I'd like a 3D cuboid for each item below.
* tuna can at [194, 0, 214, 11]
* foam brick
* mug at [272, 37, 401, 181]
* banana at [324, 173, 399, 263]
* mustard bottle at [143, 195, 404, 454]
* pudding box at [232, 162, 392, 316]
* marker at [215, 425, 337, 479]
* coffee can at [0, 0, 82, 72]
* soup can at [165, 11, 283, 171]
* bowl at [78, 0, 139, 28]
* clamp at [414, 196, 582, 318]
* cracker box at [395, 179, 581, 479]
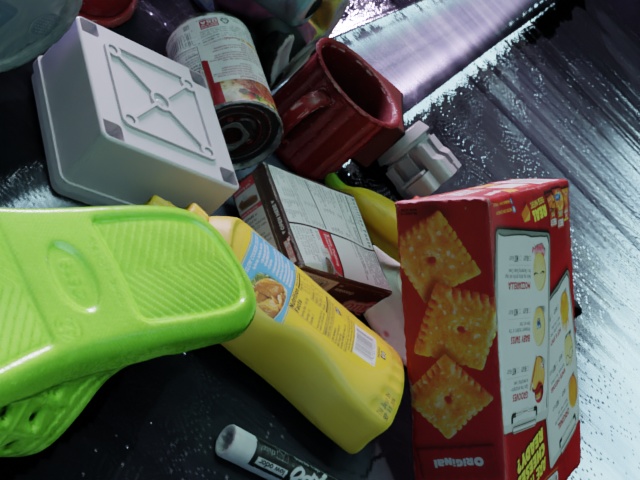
[{"bbox_3d":[-0.082,-0.225,0.945,0.086,0.034,0.086,36,30,-25],"label":"tuna can"},{"bbox_3d":[0.041,-0.114,0.967,0.051,0.053,0.078,37,29,-22],"label":"foam brick"},{"bbox_3d":[0.000,-0.100,0.854,0.093,0.082,0.117,52,27,5],"label":"mug"},{"bbox_3d":[0.091,0.006,0.857,0.197,0.037,0.069,32,27,-16],"label":"banana"},{"bbox_3d":[-0.034,0.041,0.649,0.191,0.058,0.096,42,23,-14],"label":"mustard bottle"},{"bbox_3d":[-0.005,0.001,0.759,0.113,0.039,0.090,20,42,-52],"label":"pudding box"},{"bbox_3d":[-0.008,0.138,0.609,0.121,0.020,0.020,34,31,-29],"label":"marker"},{"bbox_3d":[-0.213,-0.180,0.617,0.102,0.103,0.140,-1,55,-56],"label":"coffee can"},{"bbox_3d":[-0.072,-0.109,0.776,0.068,0.069,0.102,23,37,-41],"label":"soup can"},{"bbox_3d":[-0.174,-0.237,0.770,0.162,0.055,0.162,37,38,-36],"label":"bowl"},{"bbox_3d":[0.155,0.038,0.953,0.210,0.036,0.164,47,32,1],"label":"clamp"},{"bbox_3d":[0.117,0.070,0.719,0.163,0.072,0.214,-14,102,-60],"label":"cracker box"}]
